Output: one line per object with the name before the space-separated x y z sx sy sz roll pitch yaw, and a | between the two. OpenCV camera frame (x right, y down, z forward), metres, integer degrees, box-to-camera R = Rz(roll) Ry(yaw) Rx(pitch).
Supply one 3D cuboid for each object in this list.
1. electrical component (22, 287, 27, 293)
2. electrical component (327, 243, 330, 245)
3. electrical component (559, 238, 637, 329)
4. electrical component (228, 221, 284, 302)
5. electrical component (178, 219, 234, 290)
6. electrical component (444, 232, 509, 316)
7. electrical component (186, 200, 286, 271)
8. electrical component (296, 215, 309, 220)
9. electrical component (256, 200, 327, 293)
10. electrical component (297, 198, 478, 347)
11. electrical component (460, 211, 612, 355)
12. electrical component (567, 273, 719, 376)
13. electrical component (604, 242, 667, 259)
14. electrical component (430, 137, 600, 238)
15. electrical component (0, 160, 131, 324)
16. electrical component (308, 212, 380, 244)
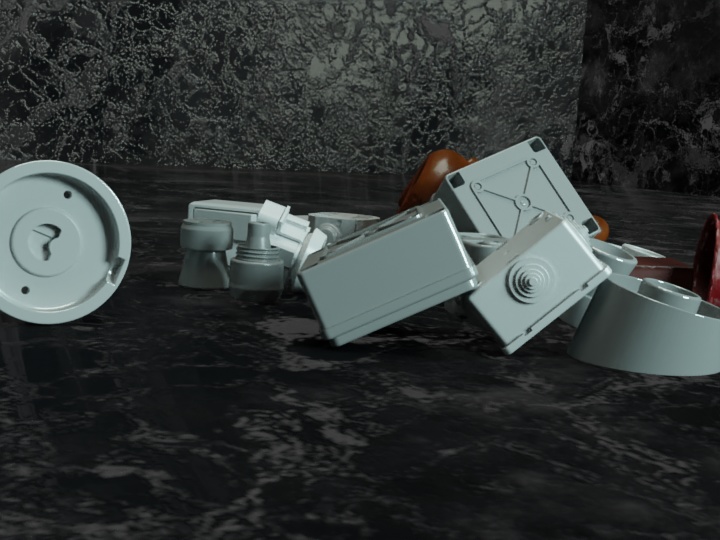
electrical component | -0.239 -0.017 0.850 0.079 0.063 0.121 3 8 -8
electrical component | 0.000 0.000 0.911 0.062 0.043 0.043 6 8 4
electrical component | 0.174 0.014 0.806 0.044 0.065 0.044 19 16 -6
electrical component | -0.082 -0.007 0.852 0.043 0.062 0.043 4 8 -1
electrical component | -0.130 -0.014 0.905 0.045 0.055 0.045 4 8 -1
electrical component | 0.098 0.004 0.864 0.054 0.059 0.095 1 8 -16
electrical component | -0.112 -0.031 1.017 0.096 0.061 0.061 6 8 19
electrical component | -0.078 -0.035 1.132 0.081 0.043 0.043 -4 11 -43
electrical component | -0.063 -0.015 0.904 0.057 0.078 0.058 21 41 1
electrical component | 0.019 -0.001 0.733 0.109 0.056 0.108 -23 7 4
electrical component | 0.115 0.005 0.737 0.100 0.048 0.099 -39 5 6
electrical component | 0.195 0.041 0.714 0.099 0.064 0.099 17 11 -3
electrical component | 0.237 0.013 0.938 0.099 0.064 0.099 17 10 -3
electrical component | 0.137 -0.048 0.959 0.109 0.108 0.056 -24 -16 -21
electrical component | -0.217 -0.019 0.733 0.108 0.108 0.060 0 3 -26
electrical component | -0.017 -0.030 1.095 0.080 0.051 0.080 4 8 0
